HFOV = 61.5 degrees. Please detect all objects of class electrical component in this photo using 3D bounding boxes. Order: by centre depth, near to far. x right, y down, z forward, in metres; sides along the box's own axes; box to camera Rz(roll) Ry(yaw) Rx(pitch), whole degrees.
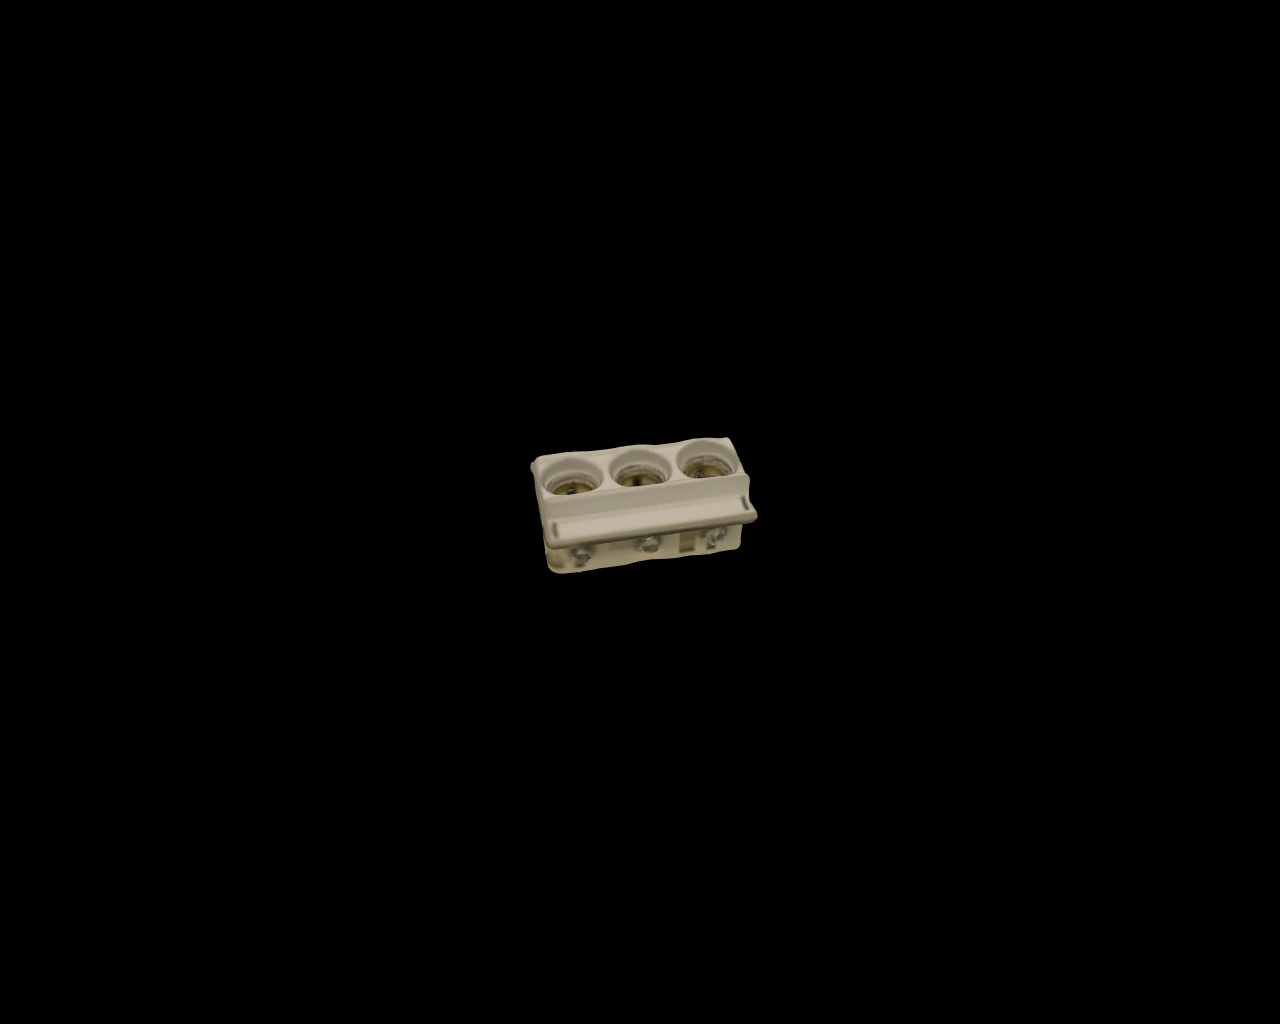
[{"bbox_3d":[0.001,-0.003,0.650,0.121,0.063,0.079,-7,39,-9],"label":"electrical component"}]
